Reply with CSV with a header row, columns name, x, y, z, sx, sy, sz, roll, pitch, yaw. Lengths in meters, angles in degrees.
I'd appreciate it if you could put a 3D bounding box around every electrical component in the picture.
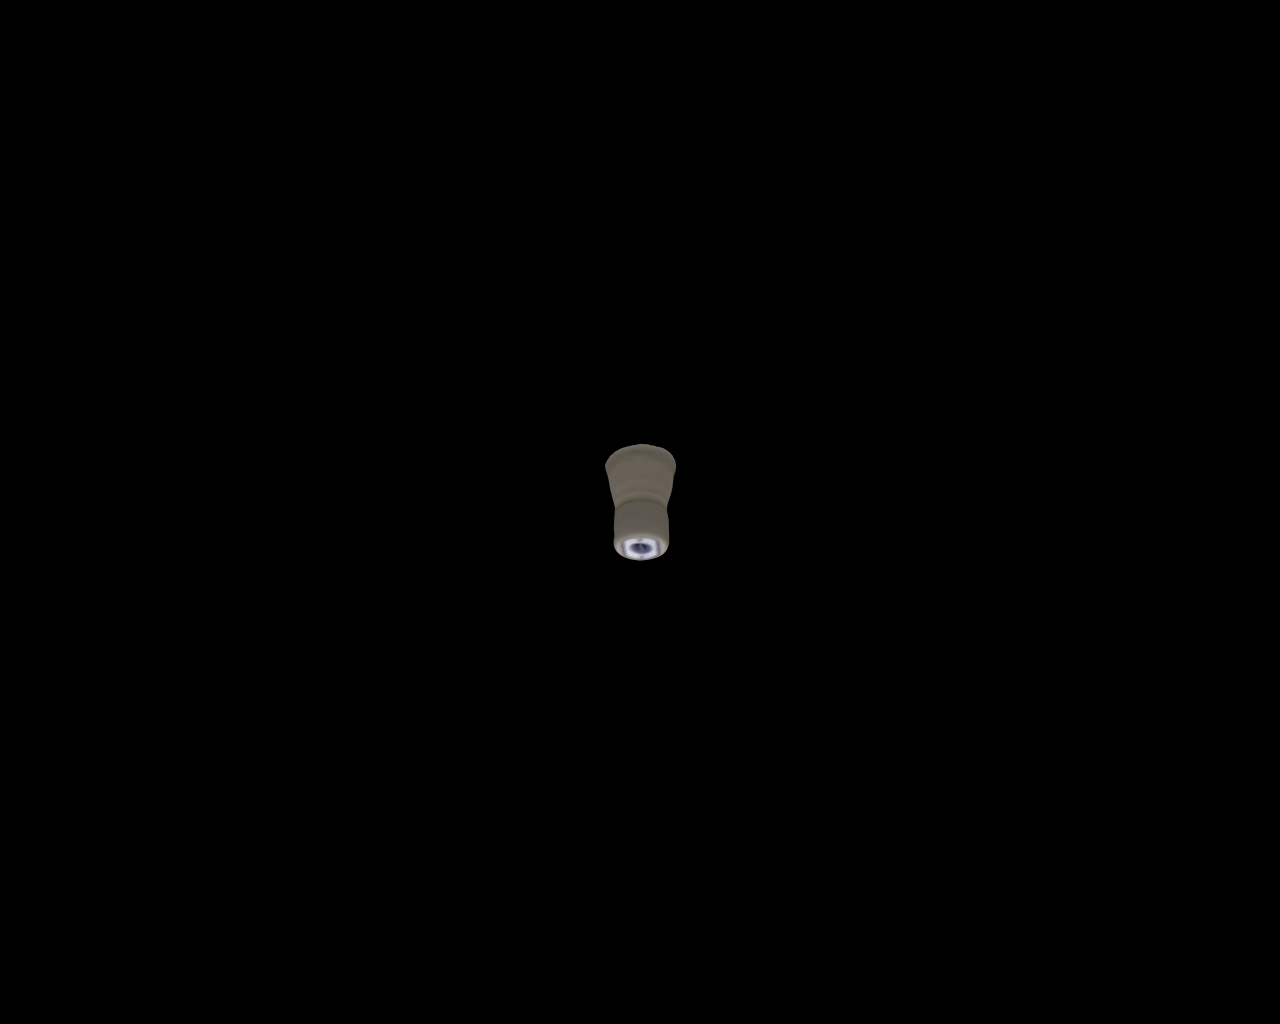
name,x,y,z,sx,sy,sz,roll,pitch,yaw
electrical component,0.001,-0.003,0.650,0.044,0.065,0.044,0,-33,0
